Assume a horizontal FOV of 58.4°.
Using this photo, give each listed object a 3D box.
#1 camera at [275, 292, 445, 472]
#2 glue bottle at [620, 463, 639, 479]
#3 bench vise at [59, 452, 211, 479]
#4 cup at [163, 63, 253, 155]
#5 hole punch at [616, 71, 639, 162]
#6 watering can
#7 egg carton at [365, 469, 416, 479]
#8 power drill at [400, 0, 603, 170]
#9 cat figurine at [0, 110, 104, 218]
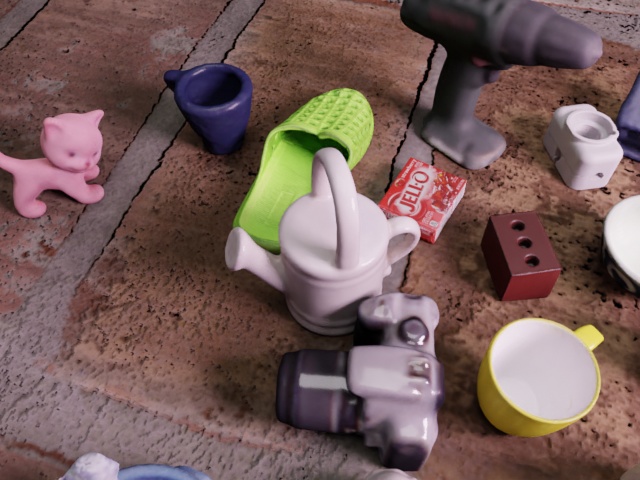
[{"bbox_3d":[0.034,0.113,0.497,0.136,0.101,0.143,4,54,4],"label":"camera"},{"bbox_3d":[0.270,0.180,0.401,0.037,0.173,0.078,-9,54,-5],"label":"glue bottle"},{"bbox_3d":[-0.123,0.225,0.344,0.121,0.220,0.207,1,54,1],"label":"bench vise"},{"bbox_3d":[-0.135,-0.156,0.699,0.117,0.095,0.092,23,57,17],"label":"cup"},{"bbox_3d":[0.420,-0.148,0.690,0.108,0.091,0.101,26,58,18],"label":"hole punch"},{"bbox_3d":[0.005,0.004,0.520,0.173,0.194,0.100,-29,59,-19],"label":"watering can"},{"bbox_3d":[0.046,0.251,0.416,0.107,0.069,0.150,31,60,21],"label":"egg carton"},{"bbox_3d":[0.183,-0.185,0.647,0.076,0.208,0.229,-37,61,-23],"label":"power drill"},{"bbox_3d":[-0.296,-0.096,0.642,0.128,0.118,0.067,-17,55,-12],"label":"cat figurine"}]
